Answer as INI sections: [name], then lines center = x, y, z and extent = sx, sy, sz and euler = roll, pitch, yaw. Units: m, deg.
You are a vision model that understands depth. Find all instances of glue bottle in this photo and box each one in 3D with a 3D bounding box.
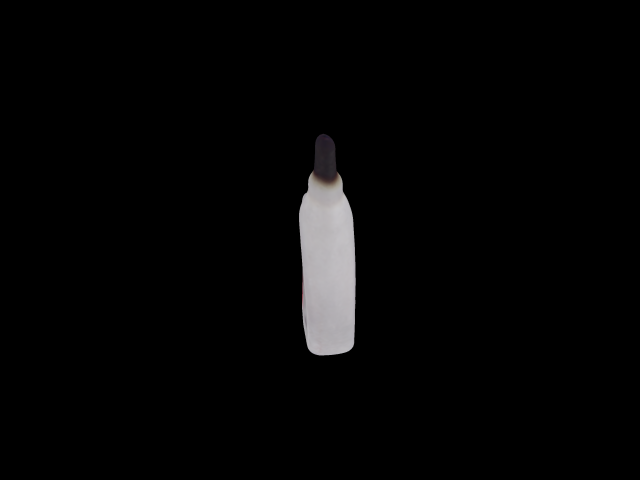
[glue bottle]
center = 0.004, 0.001, 0.400
extent = 0.037, 0.173, 0.078
euler = -6, 43, -6
